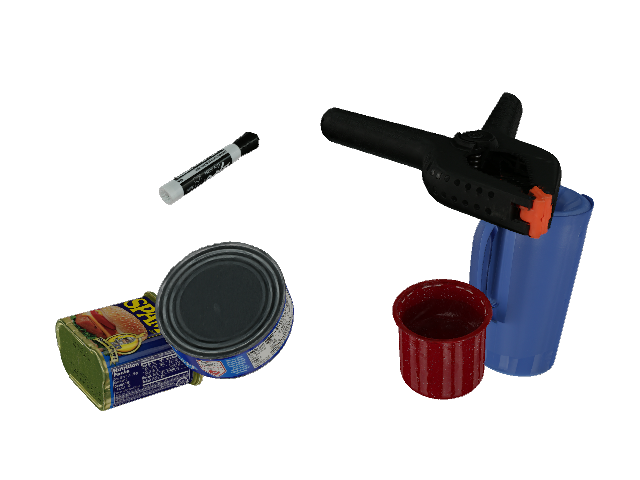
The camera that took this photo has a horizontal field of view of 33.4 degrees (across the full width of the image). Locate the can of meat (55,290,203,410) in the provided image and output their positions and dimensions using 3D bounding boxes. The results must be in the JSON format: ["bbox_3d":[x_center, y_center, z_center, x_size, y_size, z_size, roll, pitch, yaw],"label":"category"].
[{"bbox_3d":[-0.156,0.088,0.859,0.083,0.057,0.102,-15,26,-31],"label":"can of meat"}]

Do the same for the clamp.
[{"bbox_3d":[0.096,-0.058,0.750,0.164,0.036,0.210,-5,27,-10],"label":"clamp"}]

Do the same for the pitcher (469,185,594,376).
[{"bbox_3d":[0.256,0.050,1.367,0.149,0.243,0.145,5,23,2],"label":"pitcher"}]

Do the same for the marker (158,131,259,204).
[{"bbox_3d":[-0.104,-0.071,1.023,0.120,0.020,0.020,-37,23,-33],"label":"marker"}]

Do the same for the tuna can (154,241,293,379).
[{"bbox_3d":[-0.061,0.045,0.690,0.086,0.086,0.033,0,-33,13],"label":"tuna can"}]

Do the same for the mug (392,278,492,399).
[{"bbox_3d":[0.119,0.089,1.026,0.093,0.081,0.117,6,37,14],"label":"mug"}]
